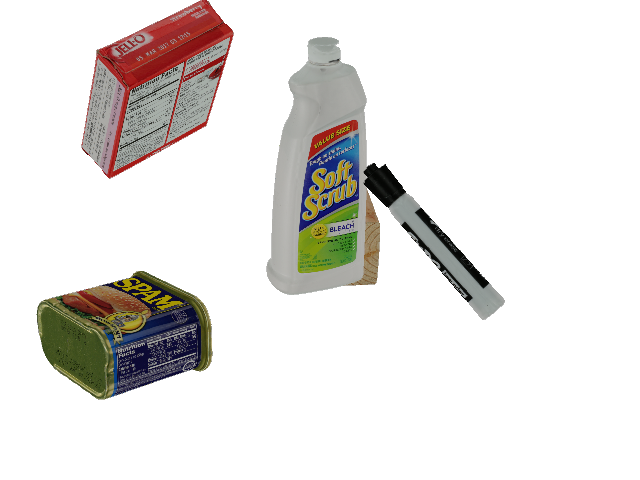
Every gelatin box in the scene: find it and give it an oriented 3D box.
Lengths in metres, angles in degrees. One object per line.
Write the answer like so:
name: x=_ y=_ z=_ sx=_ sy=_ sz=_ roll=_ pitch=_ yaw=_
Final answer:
gelatin box: x=-0.091 y=-0.083 z=0.585 sx=0.073 sy=0.030 sz=0.089 roll=-35 pitch=-15 yaw=-31

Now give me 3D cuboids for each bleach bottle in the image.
bleach bottle: x=-0.004 y=-0.074 z=1.057 sx=0.102 sy=0.251 sz=0.068 roll=-10 pitch=28 yaw=-19

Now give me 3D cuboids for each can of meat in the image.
can of meat: x=-0.141 y=0.066 z=0.757 sx=0.083 sy=0.057 sz=0.102 roll=-15 pitch=25 yaw=-39

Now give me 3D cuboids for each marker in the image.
marker: x=0.070 y=-0.001 z=0.673 sx=0.020 sy=0.121 sz=0.020 roll=-40 pitch=-6 yaw=-5

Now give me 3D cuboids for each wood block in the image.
wood block: x=0.018 y=-0.027 z=1.418 sx=0.090 sy=0.090 sz=0.206 roll=-2 pitch=27 yaw=-6
